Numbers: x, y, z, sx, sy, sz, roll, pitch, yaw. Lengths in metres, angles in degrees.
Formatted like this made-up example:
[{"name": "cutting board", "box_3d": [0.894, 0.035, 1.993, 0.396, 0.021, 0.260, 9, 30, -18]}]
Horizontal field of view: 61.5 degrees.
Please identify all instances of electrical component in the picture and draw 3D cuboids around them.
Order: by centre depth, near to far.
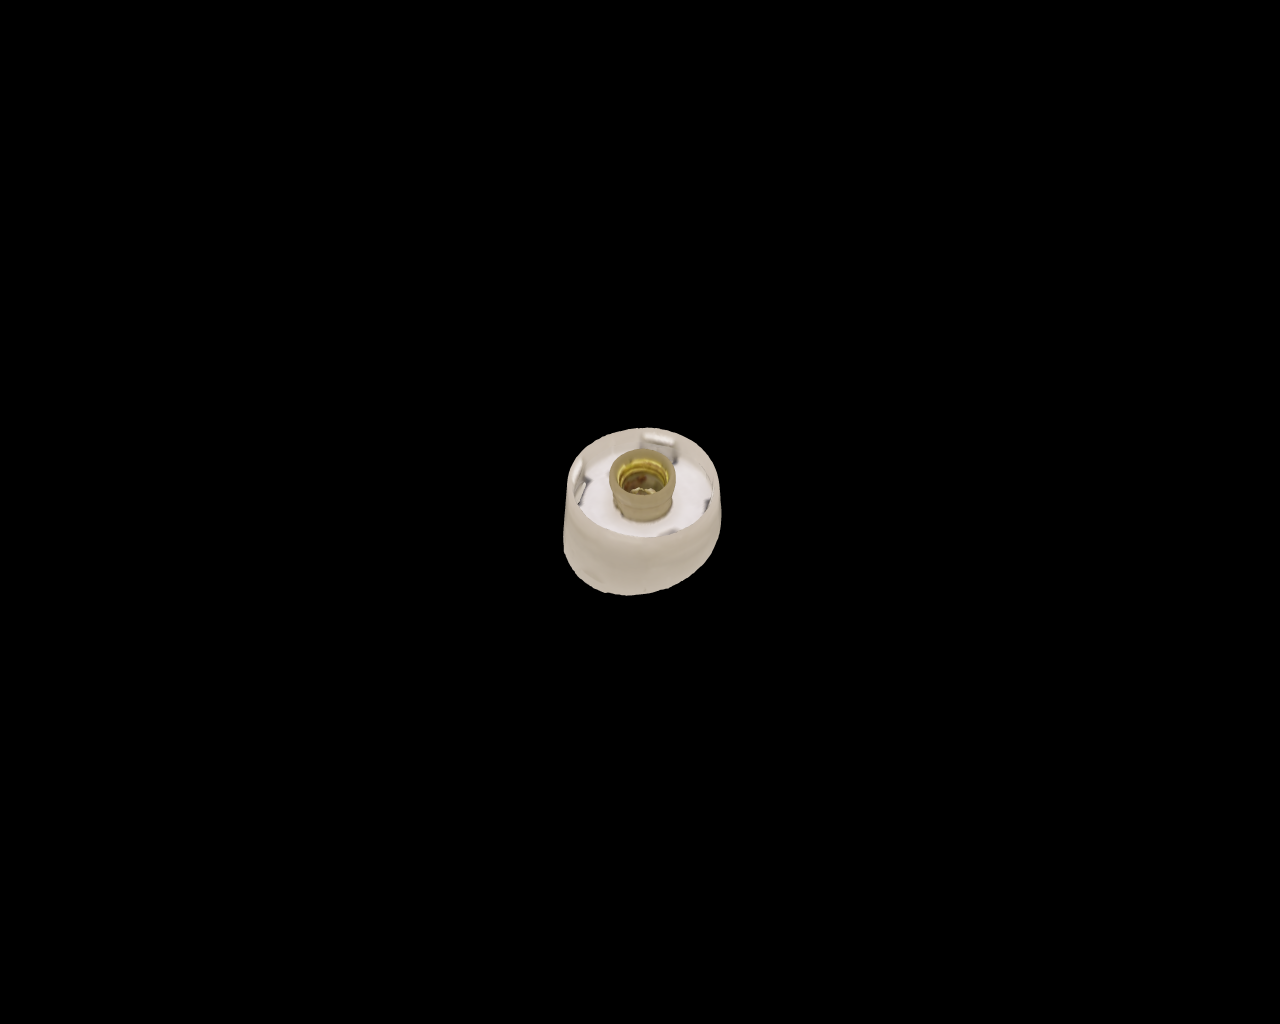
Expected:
[{"name": "electrical component", "box_3d": [0.001, -0.003, 0.650, 0.099, 0.099, 0.064, 0, -41, 0]}]
